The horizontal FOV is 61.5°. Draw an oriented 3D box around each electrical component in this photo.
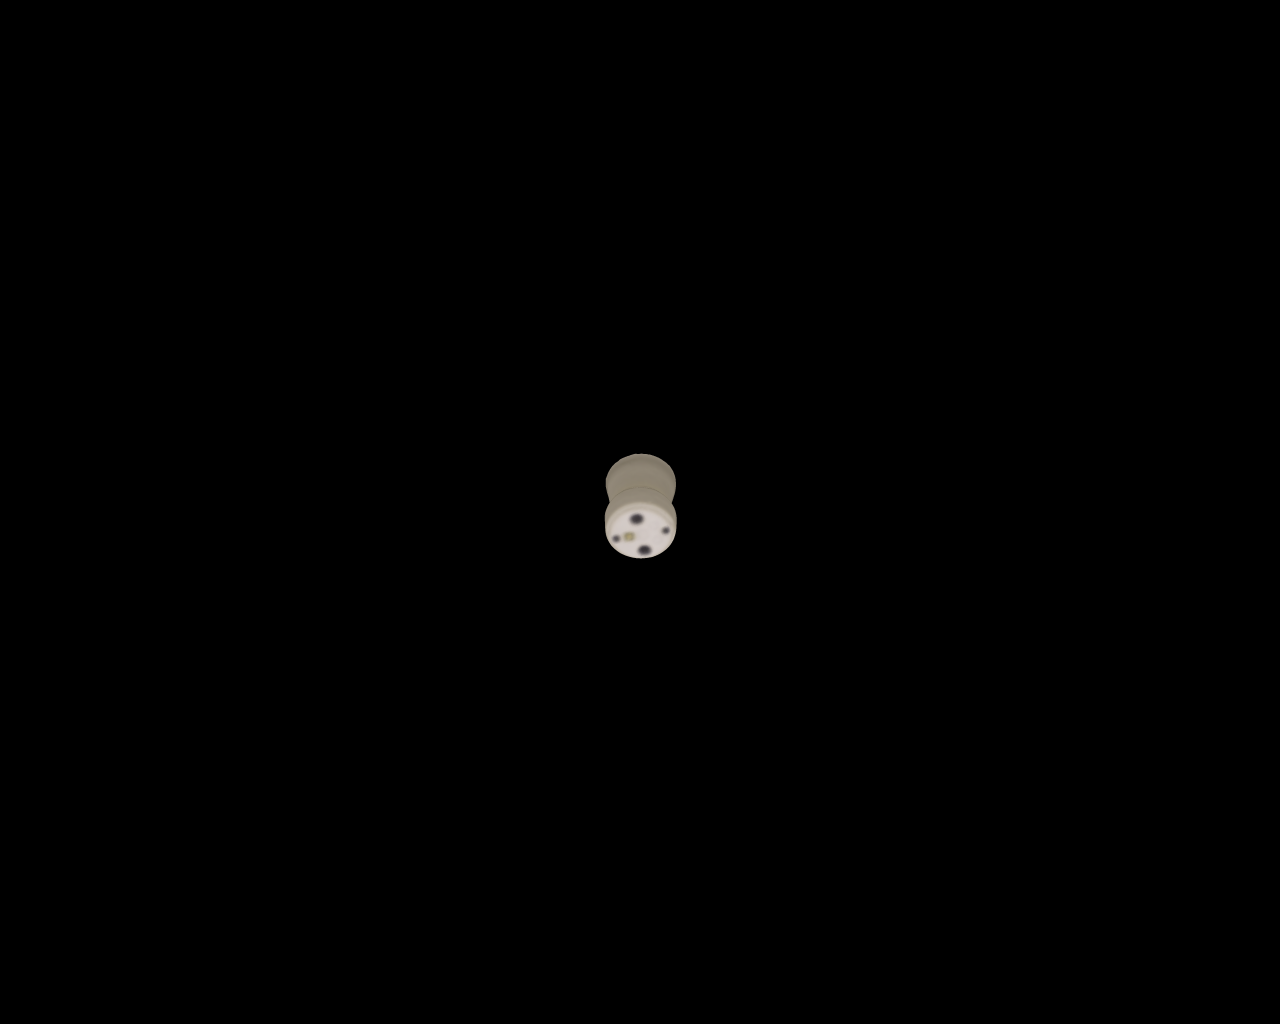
[{"bbox_3d":[0.001,-0.003,0.650,0.045,0.044,0.055,0,36,0],"label":"electrical component"}]
